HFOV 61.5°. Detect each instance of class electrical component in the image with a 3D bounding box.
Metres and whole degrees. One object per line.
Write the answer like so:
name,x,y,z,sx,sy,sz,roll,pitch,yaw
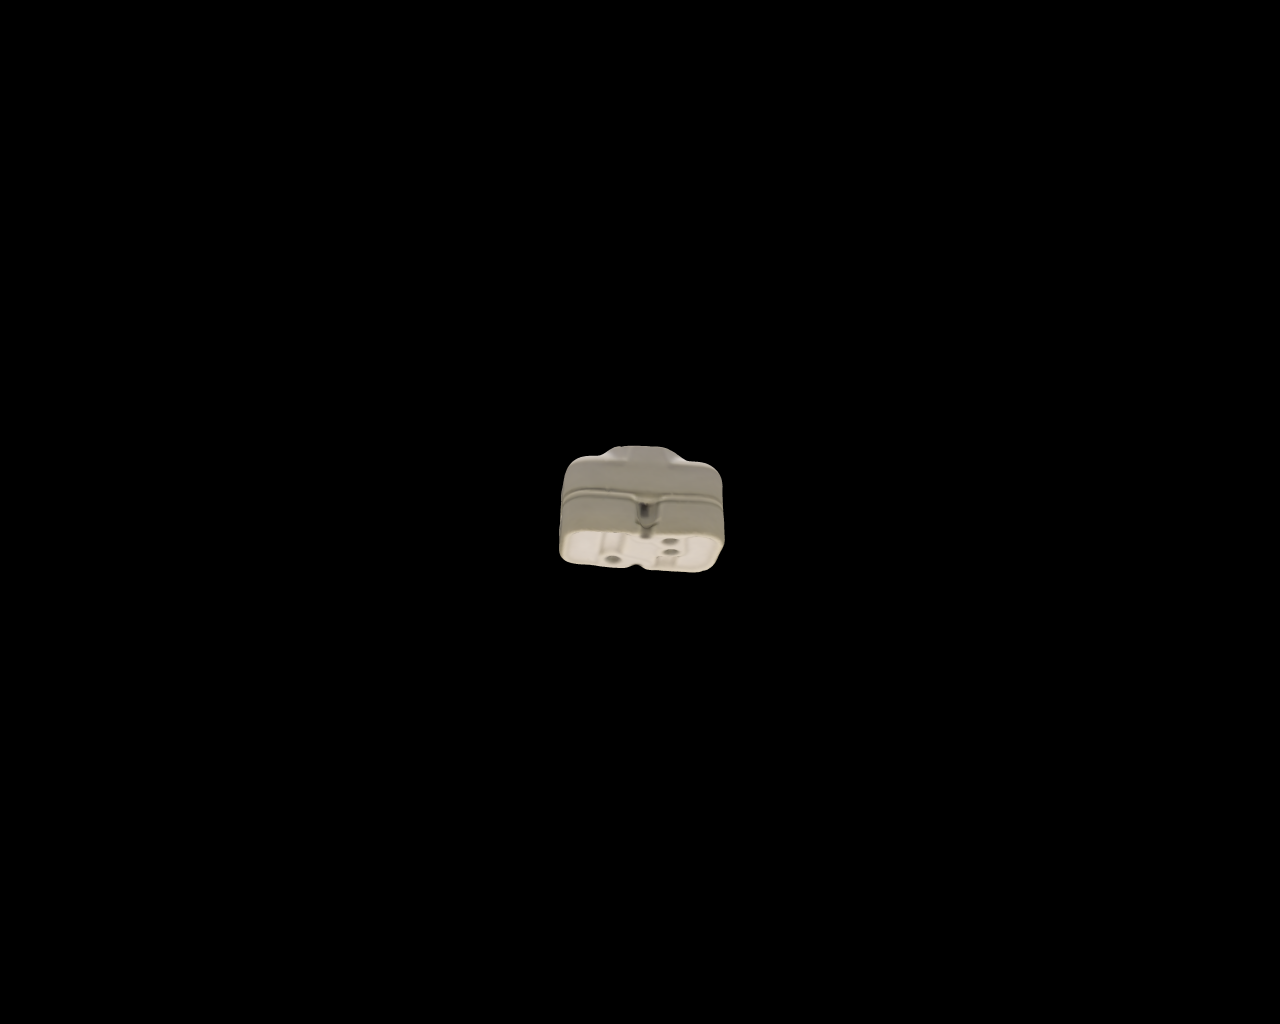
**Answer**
electrical component,0.001,-0.003,0.650,0.095,0.059,0.053,4,-28,-7
